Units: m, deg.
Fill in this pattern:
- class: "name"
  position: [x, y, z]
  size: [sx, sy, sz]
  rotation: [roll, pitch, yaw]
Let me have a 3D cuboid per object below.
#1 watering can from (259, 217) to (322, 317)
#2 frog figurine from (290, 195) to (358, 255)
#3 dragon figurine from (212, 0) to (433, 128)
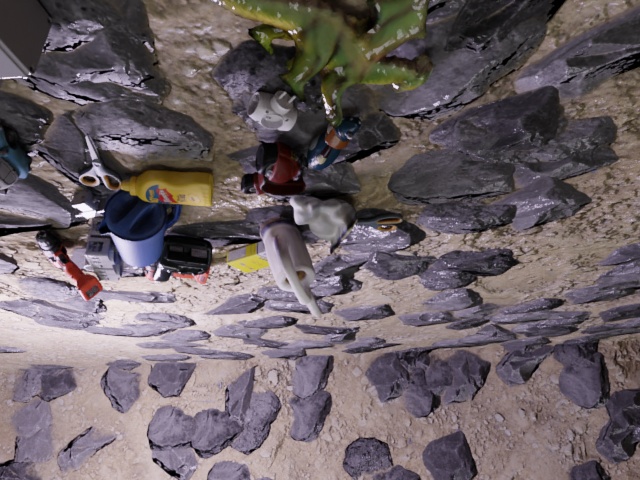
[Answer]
- class: "watering can"
  position: [-0.068, 0.073, 1.341]
  size: [0.104, 0.228, 0.341]
  rotation: [-22, 153, 1]
- class: "frog figurine"
  position: [0.004, -0.062, 1.227]
  size: [0.159, 0.124, 0.135]
  rotation: [39, 159, 1]
- class: "dragon figurine"
  position: [0.034, -0.303, 0.709]
  size: [0.240, 0.125, 0.405]
  rotation: [-32, 147, 19]
